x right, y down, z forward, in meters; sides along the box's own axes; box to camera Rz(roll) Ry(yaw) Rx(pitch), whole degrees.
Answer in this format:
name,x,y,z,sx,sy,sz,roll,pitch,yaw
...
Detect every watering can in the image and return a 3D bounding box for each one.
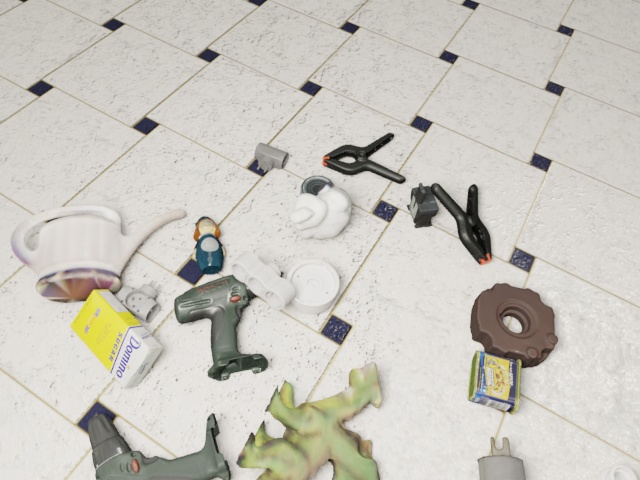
name,x,y,z,sx,sy,sz,roll,pitch,yaw
watering can,-0.452,0.016,1.077,0.348,0.101,0.229,-4,56,-19

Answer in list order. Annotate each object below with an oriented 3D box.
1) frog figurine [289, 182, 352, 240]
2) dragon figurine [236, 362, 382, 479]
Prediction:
name,x,y,z,sx,sy,sz,roll,pitch,yaw
frog figurine,0.003,-0.057,1.124,0.136,0.161,0.122,-34,94,11
dragon figurine,-0.009,0.378,0.859,0.243,0.119,0.419,26,58,4
